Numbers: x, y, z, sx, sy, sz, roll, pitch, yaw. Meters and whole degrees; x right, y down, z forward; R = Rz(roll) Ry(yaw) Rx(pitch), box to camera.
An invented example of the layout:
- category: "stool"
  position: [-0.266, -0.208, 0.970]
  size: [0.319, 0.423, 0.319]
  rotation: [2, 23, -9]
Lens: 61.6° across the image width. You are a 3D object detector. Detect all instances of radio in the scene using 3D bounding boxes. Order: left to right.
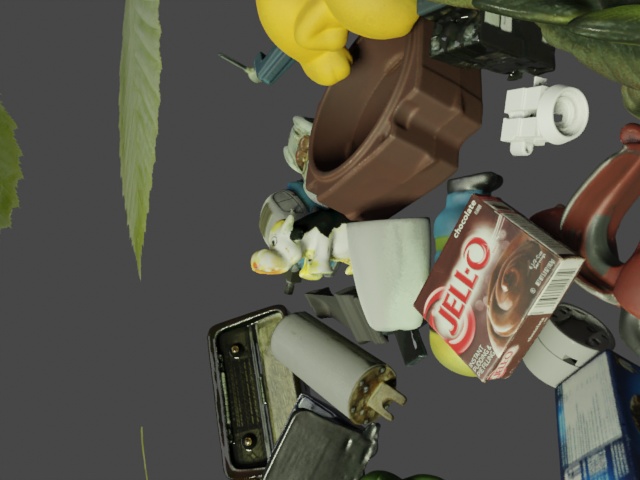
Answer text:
- category: "radio"
  position: [-0.084, 0.221, 0.783]
  size: [0.073, 0.131, 0.229]
  rotation: [58, -162, -65]

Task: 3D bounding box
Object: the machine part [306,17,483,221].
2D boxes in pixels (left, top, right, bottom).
- category: "machine part"
  position: [0.068, -0.134, 0.564]
  size: [0.201, 0.087, 0.201]
  rotation: [-34, 41, 50]

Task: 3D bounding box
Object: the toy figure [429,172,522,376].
- category: "toy figure"
  position: [0.142, 0.032, 0.490]
  size: [0.089, 0.082, 0.180]
  rotation: [-15, 77, 54]

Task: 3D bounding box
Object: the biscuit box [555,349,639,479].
- category: "biscuit box"
  position: [0.188, 0.160, 0.317]
  size: [0.059, 0.063, 0.203]
  rotation: [-59, 2, 37]

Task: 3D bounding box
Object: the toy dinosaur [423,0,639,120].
- category: "toy dinosaur"
  position: [0.191, -0.124, 0.284]
  size: [0.472, 0.198, 0.105]
  rotation: [26, 107, 46]

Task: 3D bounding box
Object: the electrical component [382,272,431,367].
- category: "electrical component"
  position: [0.100, 0.074, 0.584]
  size: [0.074, 0.048, 0.119]
  rotation: [-53, 46, 43]

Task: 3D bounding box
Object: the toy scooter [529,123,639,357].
- category: "toy scooter"
  position: [0.224, -0.003, 0.369]
  size: [0.184, 0.075, 0.135]
  rotation: [49, 128, 54]

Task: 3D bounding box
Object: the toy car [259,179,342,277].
- category: "toy car"
  position: [-0.032, -0.025, 0.754]
  size: [0.162, 0.103, 0.109]
  rotation: [52, 129, 44]

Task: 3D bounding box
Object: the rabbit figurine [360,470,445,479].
- category: "rabbit figurine"
  position: [0.072, 0.307, 0.552]
  size: [0.170, 0.121, 0.159]
  rotation: [-113, 32, -57]

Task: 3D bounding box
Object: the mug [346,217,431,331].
- category: "mug"
  position: [0.066, 0.033, 0.533]
  size: [0.109, 0.081, 0.107]
  rotation: [166, 102, -79]

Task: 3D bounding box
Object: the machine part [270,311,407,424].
- category: "machine part"
  position: [0.012, 0.155, 0.675]
  size: [0.243, 0.079, 0.079]
  rotation: [24, 108, 48]

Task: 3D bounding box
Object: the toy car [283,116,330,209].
- category: "toy car"
  position: [-0.005, -0.112, 0.740]
  size: [0.202, 0.056, 0.073]
  rotation: [-119, 42, -55]

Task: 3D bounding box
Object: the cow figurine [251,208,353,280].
- category: "cow figurine"
  position: [-0.001, -0.002, 0.641]
  size: [0.068, 0.167, 0.098]
  rotation: [-15, 77, 62]

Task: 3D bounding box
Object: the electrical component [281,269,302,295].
- category: "electrical component"
  position: [-0.048, 0.037, 0.850]
  size: [0.063, 0.021, 0.094]
  rotation: [34, 117, 54]

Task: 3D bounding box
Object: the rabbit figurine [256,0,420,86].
- category: "rabbit figurine"
  position: [0.018, -0.231, 0.493]
  size: [0.122, 0.162, 0.173]
  rotation: [-55, 41, -3]

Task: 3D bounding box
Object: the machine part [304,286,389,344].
- category: "machine part"
  position: [0.032, 0.089, 0.676]
  size: [0.084, 0.039, 0.139]
  rotation: [57, 160, -20]

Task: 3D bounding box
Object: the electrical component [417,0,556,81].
- category: "electrical component"
  position: [0.143, -0.206, 0.456]
  size: [0.058, 0.134, 0.114]
  rotation: [1, 87, 56]

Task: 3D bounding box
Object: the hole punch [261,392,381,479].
- category: "hole punch"
  position: [-0.002, 0.265, 0.669]
  size: [0.142, 0.116, 0.092]
  rotation: [-63, 4, -5]

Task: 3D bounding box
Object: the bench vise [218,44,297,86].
- category: "bench vise"
  position: [-0.016, -0.289, 0.712]
  size: [0.240, 0.128, 0.224]
  rotation: [-41, 44, 28]
